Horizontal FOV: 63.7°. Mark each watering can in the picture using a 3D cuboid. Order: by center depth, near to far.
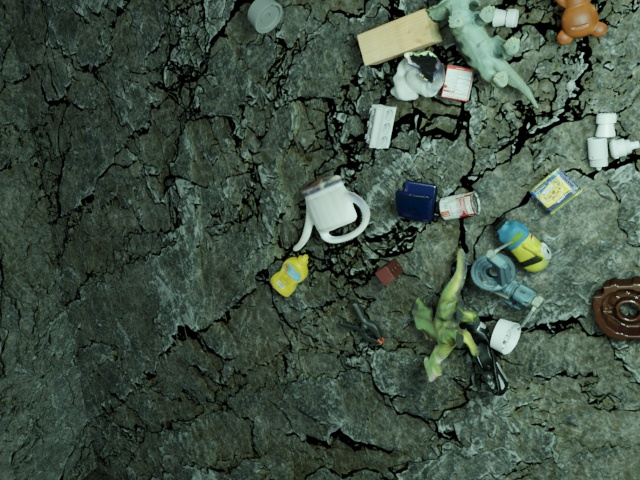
[{"bbox_3d":[0.005,-0.087,1.722,0.344,0.105,0.224,-19,95,35],"label":"watering can"}]

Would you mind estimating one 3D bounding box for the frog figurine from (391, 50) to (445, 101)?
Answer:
[{"bbox_3d":[0.275,-0.452,1.458,0.138,0.124,0.157,37,159,5],"label":"frog figurine"}]

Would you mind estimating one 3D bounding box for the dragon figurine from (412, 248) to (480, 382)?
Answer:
[{"bbox_3d":[0.366,0.231,1.587,0.242,0.122,0.412,-5,84,54],"label":"dragon figurine"}]
